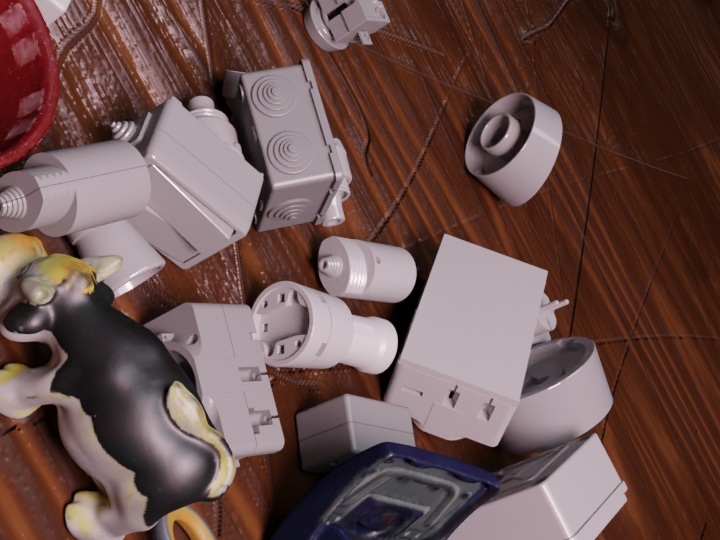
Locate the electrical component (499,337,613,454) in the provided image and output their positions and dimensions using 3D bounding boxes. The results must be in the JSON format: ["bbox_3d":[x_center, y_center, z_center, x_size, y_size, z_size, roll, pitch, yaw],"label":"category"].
[{"bbox_3d":[0.150,0.106,0.863,0.060,0.108,0.108,64,33,-11],"label":"electrical component"}]

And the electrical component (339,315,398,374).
[{"bbox_3d":[-0.003,0.050,0.754,0.046,0.040,0.040,17,55,-40],"label":"electrical component"}]

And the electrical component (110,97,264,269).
[{"bbox_3d":[-0.116,-0.052,0.651,0.096,0.062,0.061,41,40,-30],"label":"electrical component"}]

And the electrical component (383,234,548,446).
[{"bbox_3d":[0.082,0.053,0.819,0.089,0.061,0.150,20,41,3],"label":"electrical component"}]

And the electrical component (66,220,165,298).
[{"bbox_3d":[-0.146,-0.020,0.609,0.065,0.044,0.044,58,34,1],"label":"electrical component"}]

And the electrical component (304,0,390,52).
[{"bbox_3d":[-0.013,-0.214,0.900,0.048,0.055,0.066,-15,81,-56],"label":"electrical component"}]

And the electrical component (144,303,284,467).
[{"bbox_3d":[-0.089,0.068,0.616,0.056,0.050,0.089,4,65,-52],"label":"electrical component"}]

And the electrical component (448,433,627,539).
[{"bbox_3d":[0.121,0.173,0.775,0.109,0.109,0.056,-21,83,-56],"label":"electrical component"}]

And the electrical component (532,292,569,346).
[{"bbox_3d":[0.141,0.040,0.917,0.066,0.077,0.047,-2,70,-54],"label":"electrical component"}]

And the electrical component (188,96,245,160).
[{"bbox_3d":[-0.102,-0.086,0.709,0.048,0.048,0.062,25,42,-43],"label":"electrical component"}]

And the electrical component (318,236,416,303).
[{"bbox_3d":[0.000,0.000,0.787,0.081,0.043,0.043,8,62,-50],"label":"electrical component"}]

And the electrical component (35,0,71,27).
[{"bbox_3d":[-0.183,-0.195,0.644,0.047,0.076,0.083,39,41,-32],"label":"electrical component"}]

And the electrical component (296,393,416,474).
[{"bbox_3d":[0.000,0.127,0.698,0.066,0.047,0.076,19,54,-46],"label":"electrical component"}]

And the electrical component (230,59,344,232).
[{"bbox_3d":[-0.053,-0.081,0.725,0.048,0.099,0.099,-12,75,-16],"label":"electrical component"}]

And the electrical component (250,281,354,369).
[{"bbox_3d":[-0.037,0.038,0.704,0.047,0.055,0.055,15,56,-52],"label":"electrical component"}]

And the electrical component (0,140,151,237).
[{"bbox_3d":[-0.152,-0.040,0.550,0.081,0.043,0.043,-22,86,-52],"label":"electrical component"}]

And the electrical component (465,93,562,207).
[{"bbox_3d":[0.148,-0.115,1.017,0.064,0.099,0.099,30,46,-31],"label":"electrical component"}]

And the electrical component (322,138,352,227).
[{"bbox_3d":[-0.027,-0.063,0.794,0.043,0.043,0.062,6,65,-51],"label":"electrical component"}]
